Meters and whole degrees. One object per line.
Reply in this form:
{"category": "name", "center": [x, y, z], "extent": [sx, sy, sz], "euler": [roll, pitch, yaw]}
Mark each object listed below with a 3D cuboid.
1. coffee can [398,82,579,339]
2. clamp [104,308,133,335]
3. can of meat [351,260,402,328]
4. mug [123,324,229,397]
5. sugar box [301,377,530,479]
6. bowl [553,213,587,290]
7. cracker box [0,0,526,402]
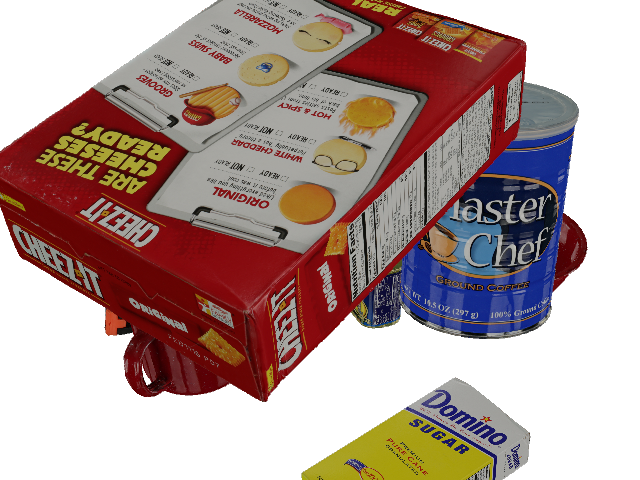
{"category": "coffee can", "center": [0.105, -0.023, 0.686], "extent": [0.103, 0.140, 0.103], "euler": [1, 25, -1]}
{"category": "clamp", "center": [-0.142, 0.026, 1.021], "extent": [0.165, 0.036, 0.209], "euler": [27, 36, 27]}
{"category": "can of meat", "center": [0.055, 0.040, 1.226], "extent": [0.057, 0.084, 0.102], "euler": [-13, 38, -18]}
{"category": "mug", "center": [-0.098, 0.062, 0.750], "extent": [0.093, 0.081, 0.117], "euler": [11, 41, 23]}
{"category": "sugar box", "center": [0.081, 0.189, 0.894], "extent": [0.176, 0.048, 0.093], "euler": [-29, 44, -26]}
{"category": "bowl", "center": [0.171, 0.018, 1.028], "extent": [0.162, 0.055, 0.162], "euler": [-1, 33, 0]}
{"category": "cracker box", "center": [-0.024, -0.043, 0.524], "extent": [0.164, 0.072, 0.213], "euler": [26, 53, 29]}
